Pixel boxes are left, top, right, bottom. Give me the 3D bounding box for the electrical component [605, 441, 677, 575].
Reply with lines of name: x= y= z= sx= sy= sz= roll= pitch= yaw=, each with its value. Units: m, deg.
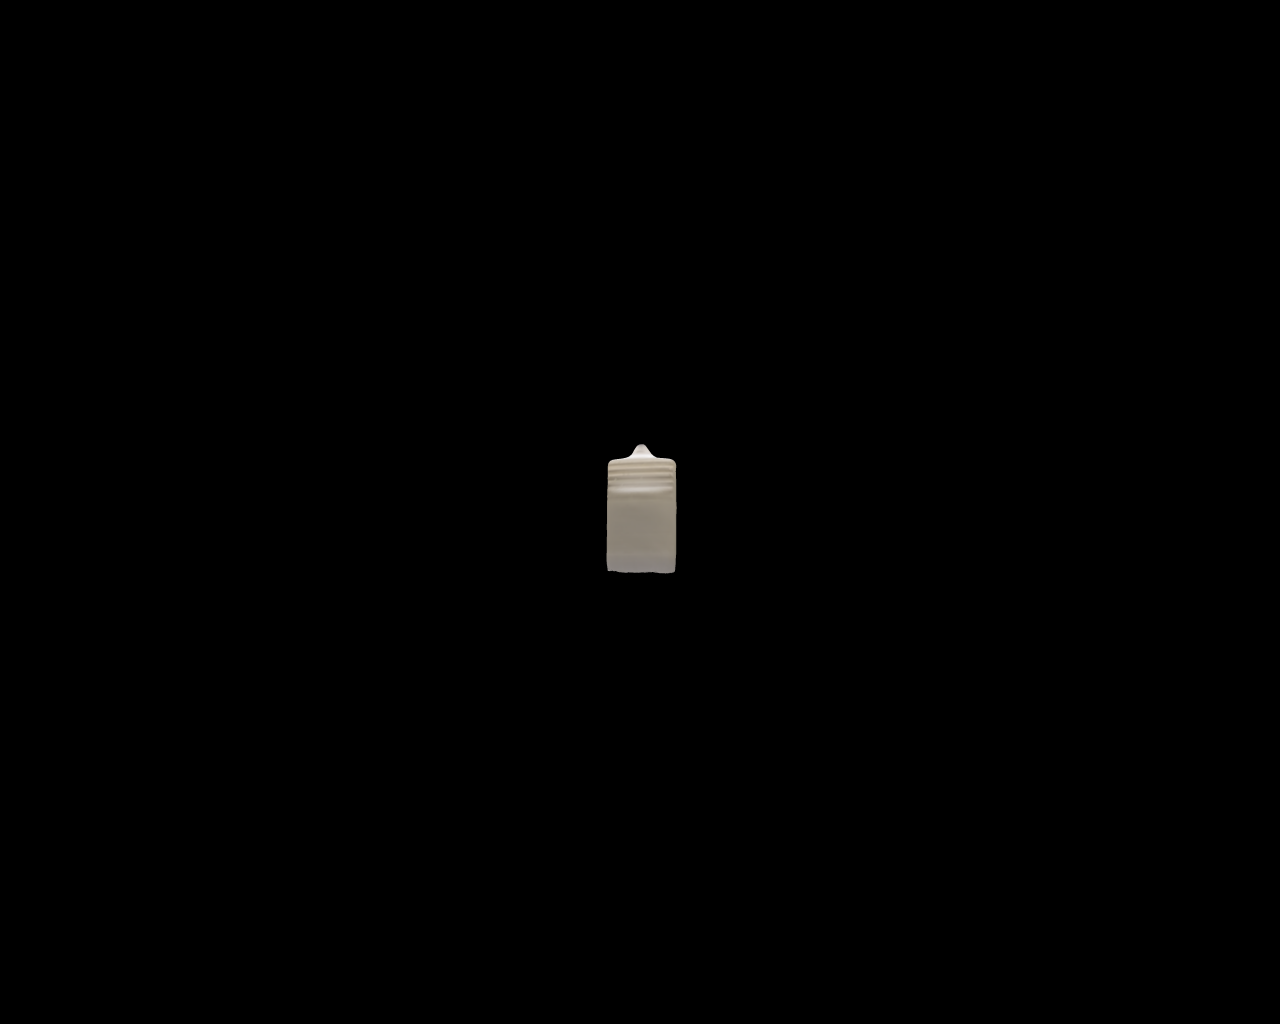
electrical component: x=0.001 y=-0.003 z=0.650 sx=0.043 sy=0.081 sz=0.043 roll=0 pitch=-2 yaw=0
